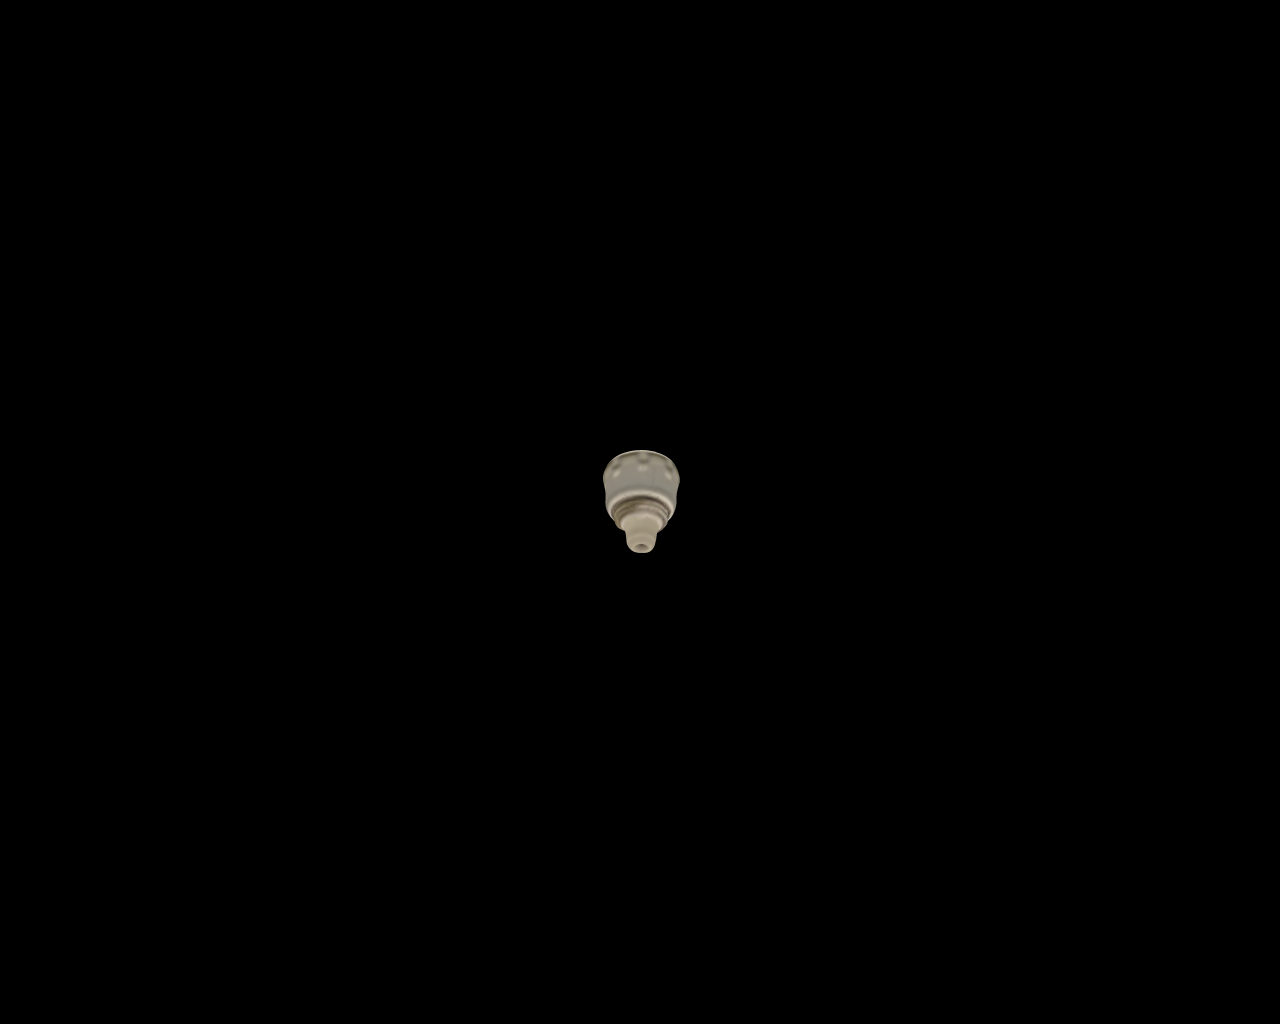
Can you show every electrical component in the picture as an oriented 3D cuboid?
[{"bbox_3d":[0.001,-0.003,0.650,0.048,0.062,0.048,0,-36,0],"label":"electrical component"}]
